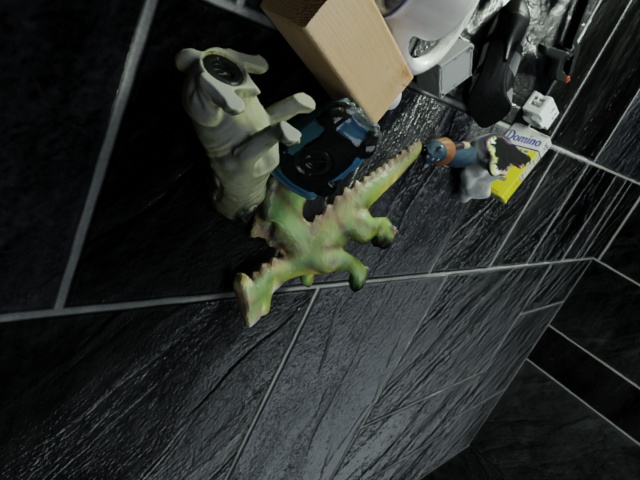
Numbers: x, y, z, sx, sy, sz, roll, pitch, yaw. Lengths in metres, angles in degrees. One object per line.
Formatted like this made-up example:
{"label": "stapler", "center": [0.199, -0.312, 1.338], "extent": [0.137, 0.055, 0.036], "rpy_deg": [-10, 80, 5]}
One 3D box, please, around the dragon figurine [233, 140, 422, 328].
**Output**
{"label": "dragon figurine", "center": [0.002, -0.041, 0.816], "extent": [0.239, 0.123, 0.412], "rpy_deg": [35, 83, -47]}

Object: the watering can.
{"label": "watering can", "center": [0.166, -0.389, 0.672], "extent": [0.225, 0.105, 0.342], "rpy_deg": [-3, 124, -47]}

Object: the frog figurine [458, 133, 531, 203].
{"label": "frog figurine", "center": [0.353, -0.157, 1.126], "extent": [0.139, 0.123, 0.157], "rpy_deg": [-41, -179, -28]}
